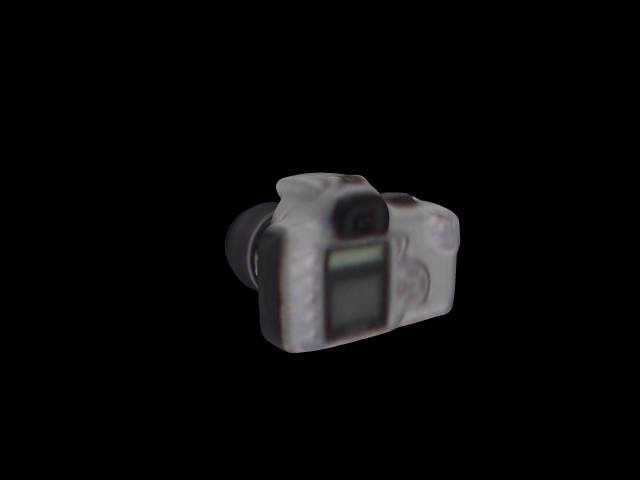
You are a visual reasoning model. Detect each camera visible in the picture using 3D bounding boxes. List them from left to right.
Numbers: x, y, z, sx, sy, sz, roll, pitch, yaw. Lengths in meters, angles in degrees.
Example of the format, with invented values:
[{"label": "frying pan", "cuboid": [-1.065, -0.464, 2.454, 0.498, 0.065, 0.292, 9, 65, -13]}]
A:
[{"label": "camera", "cuboid": [0.004, 0.001, 0.400, 0.144, 0.101, 0.136, -8, 14, -35]}]
